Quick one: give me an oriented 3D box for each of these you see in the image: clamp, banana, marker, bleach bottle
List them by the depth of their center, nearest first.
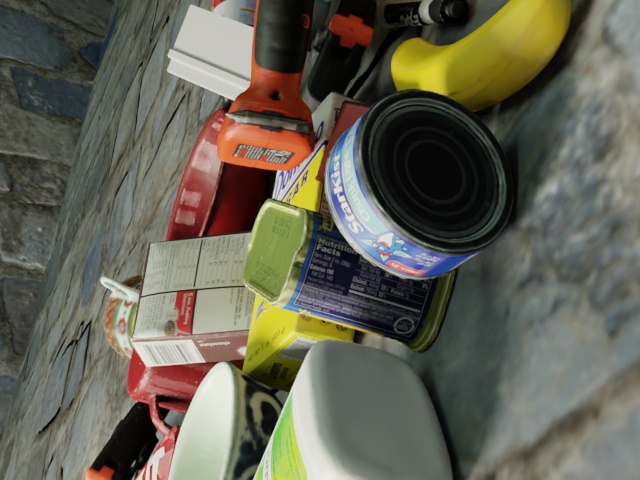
[{"bbox_3d":[-0.019,0.176,0.551,0.102,0.068,0.251,-102,31,-56],"label":"bleach bottle"},{"bbox_3d":[0.079,-0.096,0.560,0.069,0.037,0.198,-57,16,-16],"label":"banana"},{"bbox_3d":[0.063,-0.143,0.668,0.121,0.020,0.020,-146,74,-71],"label":"marker"},{"bbox_3d":[0.014,-0.139,0.750,0.172,0.039,0.120,145,139,-76],"label":"clamp"},{"bbox_3d":[-0.160,0.176,0.887,0.165,0.036,0.210,-61,1,13],"label":"clamp"}]

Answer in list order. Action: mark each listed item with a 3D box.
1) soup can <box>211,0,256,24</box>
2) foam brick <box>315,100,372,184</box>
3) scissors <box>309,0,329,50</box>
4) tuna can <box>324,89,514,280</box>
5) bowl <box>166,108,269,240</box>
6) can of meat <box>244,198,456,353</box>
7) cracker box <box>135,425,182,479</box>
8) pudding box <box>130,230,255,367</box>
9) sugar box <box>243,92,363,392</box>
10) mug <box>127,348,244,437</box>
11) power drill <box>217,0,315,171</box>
[{"bbox_3d":[-0.077,-0.218,1.071,0.069,0.068,0.102,127,153,-47],"label":"soup can"},{"bbox_3d":[0.037,-0.045,0.598,0.051,0.053,0.078,-69,18,4],"label":"foam brick"},{"bbox_3d":[-0.034,-0.190,0.999,0.202,0.016,0.096,155,127,-65],"label":"scissors"},{"bbox_3d":[0.047,-0.027,0.501,0.034,0.086,0.086,-41,36,56],"label":"tuna can"},{"bbox_3d":[-0.088,-0.033,0.951,0.162,0.055,0.162,-163,90,-72],"label":"bowl"},{"bbox_3d":[0.011,0.016,0.571,0.102,0.083,0.057,-160,87,-72],"label":"can of meat"},{"bbox_3d":[-0.110,0.258,0.724,0.164,0.072,0.213,128,154,-47],"label":"cracker box"},{"bbox_3d":[-0.073,0.040,0.763,0.039,0.113,0.090,70,-161,-50],"label":"pudding box"},{"bbox_3d":[-0.005,0.001,0.693,0.093,0.048,0.176,135,146,-54],"label":"sugar box"},{"bbox_3d":[-0.100,0.103,0.819,0.093,0.081,0.117,130,151,-50],"label":"mug"},{"bbox_3d":[-0.027,-0.142,0.675,0.184,0.057,0.187,156,121,-83],"label":"power drill"}]
